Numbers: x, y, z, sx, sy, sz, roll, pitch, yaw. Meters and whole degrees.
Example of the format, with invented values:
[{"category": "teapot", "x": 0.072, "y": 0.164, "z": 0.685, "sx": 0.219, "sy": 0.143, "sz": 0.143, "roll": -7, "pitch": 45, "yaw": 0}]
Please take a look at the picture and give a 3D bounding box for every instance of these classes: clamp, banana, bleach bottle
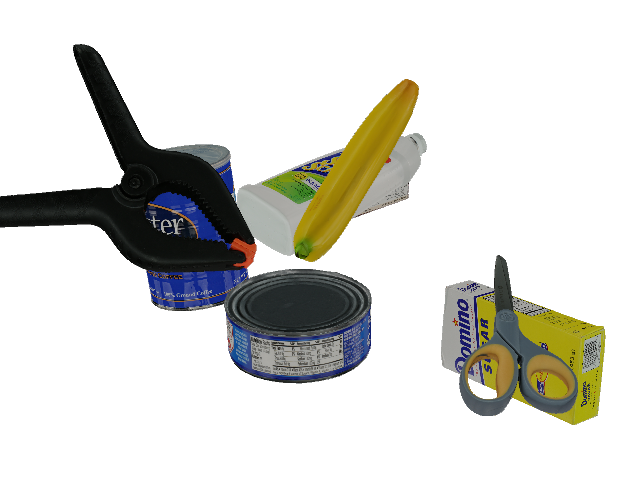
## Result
[{"category": "clamp", "x": -0.138, "y": -0.047, "z": 0.792, "sx": 0.210, "sy": 0.164, "sz": 0.036, "roll": 23, "pitch": -19, "yaw": 0}, {"category": "banana", "x": 0.027, "y": -0.051, "z": 0.908, "sx": 0.037, "sy": 0.197, "sz": 0.070, "roll": 36, "pitch": -24, "yaw": -11}, {"category": "bleach bottle", "x": 0.026, "y": -0.073, "z": 1.289, "sx": 0.250, "sy": 0.068, "sz": 0.103, "roll": -31, "pitch": 45, "yaw": -31}]

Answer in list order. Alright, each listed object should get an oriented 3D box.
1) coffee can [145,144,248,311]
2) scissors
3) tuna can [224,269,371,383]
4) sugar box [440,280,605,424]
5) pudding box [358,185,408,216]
[{"category": "coffee can", "x": -0.130, "y": -0.014, "z": 1.058, "sx": 0.103, "sy": 0.140, "sz": 0.103, "roll": -7, "pitch": 19, "yaw": 2}, {"category": "scissors", "x": 0.165, "y": 0.074, "z": 0.847, "sx": 0.096, "sy": 0.016, "sz": 0.201, "roll": 13, "pitch": 35, "yaw": 16}, {"category": "tuna can", "x": -0.013, "y": 0.049, "z": 0.624, "sx": 0.086, "sy": 0.034, "sz": 0.086, "roll": -2, "pitch": 22, "yaw": 1}, {"category": "sugar box", "x": 0.197, "y": 0.108, "z": 1.065, "sx": 0.048, "sy": 0.093, "sz": 0.177, "roll": -12, "pitch": 20, "yaw": -40}, {"category": "pudding box", "x": 0.064, "y": -0.079, "z": 1.611, "sx": 0.113, "sy": 0.039, "sz": 0.090, "roll": -22, "pitch": 35, "yaw": -30}]
